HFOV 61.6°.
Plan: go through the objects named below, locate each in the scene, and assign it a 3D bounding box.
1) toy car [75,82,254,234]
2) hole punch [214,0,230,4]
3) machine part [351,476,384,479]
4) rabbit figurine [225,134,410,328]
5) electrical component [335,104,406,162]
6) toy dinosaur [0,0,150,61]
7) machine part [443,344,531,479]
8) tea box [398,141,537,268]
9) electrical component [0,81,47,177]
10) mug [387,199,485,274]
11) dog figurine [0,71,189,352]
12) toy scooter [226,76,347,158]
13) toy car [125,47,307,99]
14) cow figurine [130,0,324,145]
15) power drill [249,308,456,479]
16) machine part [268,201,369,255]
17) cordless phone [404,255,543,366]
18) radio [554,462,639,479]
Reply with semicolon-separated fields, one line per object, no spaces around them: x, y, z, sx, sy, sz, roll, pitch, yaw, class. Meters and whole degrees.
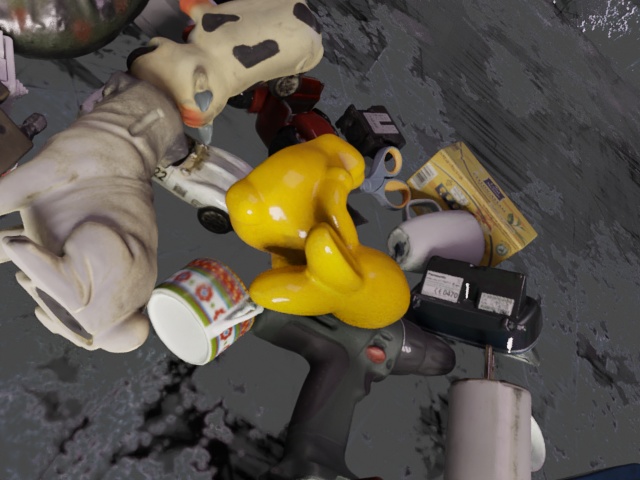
-0.137;-0.076;0.527;0.201;0.056;0.073;33;43;-14;toy car
-0.101;-0.309;0.736;0.116;0.092;0.142;-27;78;-17;hole punch
0.021;0.248;0.287;0.087;0.201;0.201;-19;72;-44;machine part
0.010;0.004;0.455;0.173;0.122;0.162;49;19;4;rabbit figurine
0.087;-0.153;0.780;0.119;0.048;0.075;-6;63;-40;electrical component
-0.240;-0.249;0.512;0.192;0.131;0.405;44;70;-9;toy dinosaur
0.150;0.216;0.483;0.079;0.079;0.243;23;62;-24;machine part
0.203;-0.040;0.747;0.068;0.098;0.169;-27;79;-47;tea box
-0.262;-0.081;0.394;0.078;0.045;0.102;54;36;-37;electrical component
0.137;-0.006;0.680;0.107;0.081;0.109;-5;65;-31;mug
-0.143;-0.029;0.401;0.172;0.121;0.190;45;57;-2;dog figurine
-0.026;-0.148;0.662;0.135;0.075;0.184;-24;71;-43;toy scooter
-0.113;-0.186;0.587;0.202;0.053;0.089;-17;57;-16;toy car
-0.086;-0.174;0.519;0.195;0.085;0.127;-25;73;-21;cow figurine
0.036;0.140;0.480;0.232;0.086;0.207;28;48;-17;power drill
-0.001;-0.002;0.594;0.084;0.039;0.139;43;42;5;machine part
0.192;0.101;0.641;0.184;0.147;0.088;44;63;-52;cordless phone
0.274;0.310;0.545;0.229;0.073;0.131;7;55;-34;radio
